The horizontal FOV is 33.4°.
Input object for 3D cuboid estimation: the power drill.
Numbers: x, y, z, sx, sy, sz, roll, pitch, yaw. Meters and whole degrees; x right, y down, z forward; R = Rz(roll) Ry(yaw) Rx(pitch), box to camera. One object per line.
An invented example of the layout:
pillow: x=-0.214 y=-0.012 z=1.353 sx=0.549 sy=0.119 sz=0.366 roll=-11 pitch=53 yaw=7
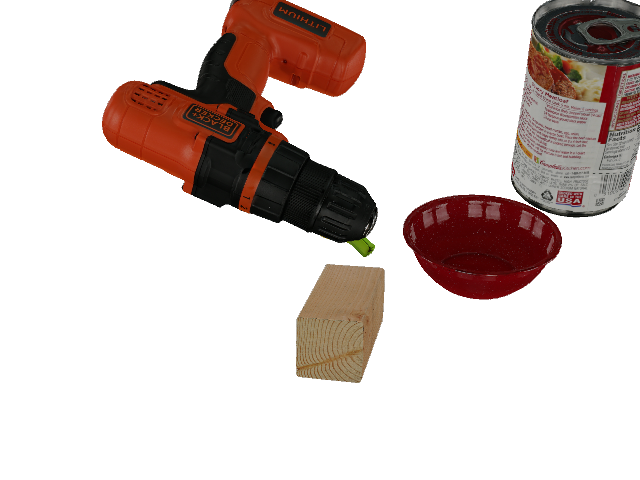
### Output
power drill: x=-0.029 y=-0.088 z=0.722 sx=0.184 sy=0.057 sz=0.187 roll=25 pitch=41 yaw=1

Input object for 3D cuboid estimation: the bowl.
bowl: x=0.164 y=0.013 z=1.102 sx=0.162 sy=0.055 sz=0.162 roll=0 pitch=31 yaw=0

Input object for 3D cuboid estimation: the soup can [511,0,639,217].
soup can: x=0.142 y=-0.071 z=0.578 sx=0.068 sy=0.102 sz=0.068 roll=0 pitch=41 yaw=0

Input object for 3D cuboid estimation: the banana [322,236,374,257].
banana: x=0.002 y=-0.032 z=0.898 sx=0.037 sy=0.069 sz=0.198 roll=-41 pitch=14 yaw=8

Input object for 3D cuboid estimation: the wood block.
wood block: x=0.031 y=0.111 z=1.495 sx=0.091 sy=0.090 sz=0.206 roll=4 pitch=20 yaw=10
